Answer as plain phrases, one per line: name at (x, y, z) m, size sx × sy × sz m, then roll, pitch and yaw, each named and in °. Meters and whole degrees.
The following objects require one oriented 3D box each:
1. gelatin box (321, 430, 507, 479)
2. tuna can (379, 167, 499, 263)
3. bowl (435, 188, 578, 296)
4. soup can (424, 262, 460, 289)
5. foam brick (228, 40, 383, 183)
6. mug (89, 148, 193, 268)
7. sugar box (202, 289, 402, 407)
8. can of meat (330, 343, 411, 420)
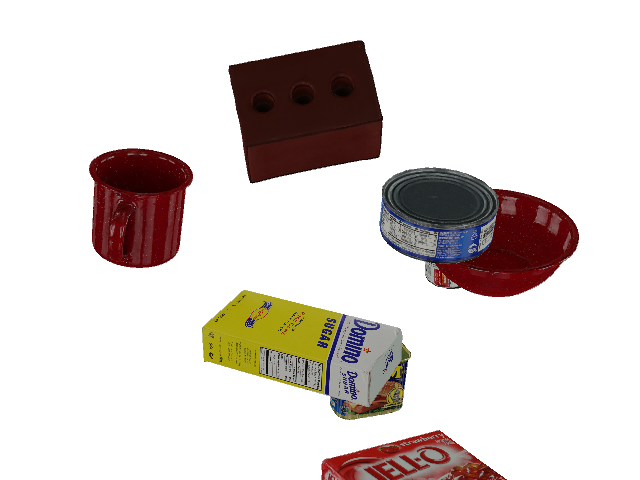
gelatin box at (0.055, 0.143, 0.603) m, size 0.089 × 0.030 × 0.073 m, roll -6°, pitch 22°, yaw -33°
tuna can at (0.087, -0.019, 0.786) m, size 0.086 × 0.034 × 0.086 m, roll 2°, pitch 32°, yaw -2°
bowl at (0.175, 0.009, 1.076) m, size 0.162 × 0.055 × 0.162 m, roll 0°, pitch 32°, yaw 0°
soup can at (0.161, 0.001, 1.325) m, size 0.068 × 0.102 × 0.068 m, roll -4°, pitch 35°, yaw 2°
foam brick at (-0.008, -0.072, 0.598) m, size 0.078 × 0.053 × 0.051 m, roll -12°, pitch -18°, yaw -2°
mug at (-0.168, -0.022, 0.970) m, size 0.093 × 0.081 × 0.117 m, roll 10°, pitch 29°, yaw 1°
sugar box at (-0.017, 0.101, 1.037) m, size 0.176 × 0.048 × 0.093 m, roll 10°, pitch 27°, yaw 21°
can of meat at (0.064, 0.184, 1.408) m, size 0.102 × 0.084 × 0.057 m, roll -5°, pitch 25°, yaw -22°
